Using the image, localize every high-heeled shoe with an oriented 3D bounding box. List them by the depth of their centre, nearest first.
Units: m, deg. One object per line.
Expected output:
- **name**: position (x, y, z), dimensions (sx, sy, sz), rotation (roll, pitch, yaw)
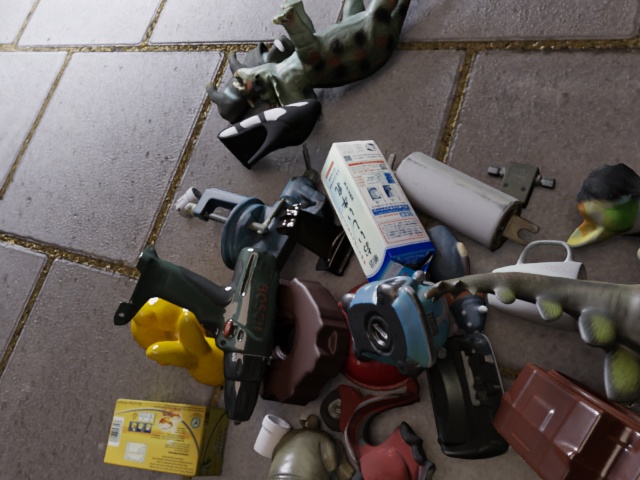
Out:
- **high-heeled shoe**: position (-0.087, -0.188, 0.895), dimensions (0.145, 0.086, 0.249), rotation (-44, 28, -2)

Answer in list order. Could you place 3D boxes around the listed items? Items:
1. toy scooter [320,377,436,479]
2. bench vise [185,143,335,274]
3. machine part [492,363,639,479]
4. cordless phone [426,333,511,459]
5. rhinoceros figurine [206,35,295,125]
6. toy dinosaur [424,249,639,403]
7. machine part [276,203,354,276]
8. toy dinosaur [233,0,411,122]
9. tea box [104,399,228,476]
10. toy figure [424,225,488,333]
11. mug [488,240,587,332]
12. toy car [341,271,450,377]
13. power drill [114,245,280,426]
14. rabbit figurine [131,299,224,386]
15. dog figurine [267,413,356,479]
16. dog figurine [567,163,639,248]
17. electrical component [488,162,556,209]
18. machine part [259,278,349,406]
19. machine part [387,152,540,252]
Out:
- **toy scooter**: position (0.087, 0.249, 0.677), dimensions (0.135, 0.075, 0.184), rotation (-34, 55, 9)
- **bench vise**: position (-0.107, -0.042, 0.862), dimensions (0.241, 0.128, 0.223), rotation (17, 75, 25)
- **machine part**: position (0.285, 0.206, 0.504), dimensions (0.201, 0.201, 0.087), rotation (30, 92, -6)
- **cordless phone**: position (0.225, 0.180, 0.649), dimensions (0.184, 0.088, 0.146), rotation (-10, 64, 9)
- **rhinoceros figurine**: position (-0.124, -0.303, 1.000), dimensions (0.190, 0.073, 0.112), rotation (-48, 57, 1)
- **toy dinosaur**: position (0.334, 0.089, 0.508), dimensions (0.472, 0.198, 0.105), rotation (15, 120, 9)
- **machine part**: position (-0.002, -0.002, 0.787), dimensions (0.084, 0.138, 0.039), rotation (-57, 32, -2)
- **toy dinosaur**: position (0.046, -0.329, 0.900), dimensions (0.405, 0.191, 0.131), rotation (-24, 32, -2)
- **tea box**: position (-0.229, 0.294, 0.806), dimensions (0.170, 0.068, 0.098), rotation (-1, 69, 23)
- **toy figure**: position (0.183, 0.054, 0.720), dimensions (0.058, 0.064, 0.154), rotation (-12, 64, -22)
- **mug**: position (0.268, 0.054, 0.666), dimensions (0.107, 0.080, 0.109), rotation (1, 83, 33)
- **toy car**: position (0.102, 0.095, 0.647), dimensions (0.162, 0.103, 0.109), rotation (-18, 87, 62)
- **power drill**: position (-0.159, 0.106, 0.711), dimensions (0.207, 0.086, 0.232), rotation (16, 74, -2)
- **rabbit figurine**: position (-0.196, 0.151, 0.818), dimensions (0.173, 0.162, 0.122), rotation (39, 76, 14)
- **dog figurine**: position (-0.042, 0.295, 0.649), dimensions (0.121, 0.190, 0.172), rotation (-22, 60, 16)
- **dog figurine**: position (0.410, -0.018, 0.621), dimensions (0.219, 0.191, 0.108), rotation (-8, 43, 53)
- **electrical component**: position (0.276, -0.075, 0.750), dimensions (0.094, 0.021, 0.063), rotation (18, 78, 29)
- **machine part**: position (-0.041, 0.140, 0.756), dimensions (0.179, 0.056, 0.179), rotation (-18, 64, 41)
- **machine part**: position (0.188, -0.056, 0.752), dimensions (0.243, 0.079, 0.079), rotation (33, 85, 31)
